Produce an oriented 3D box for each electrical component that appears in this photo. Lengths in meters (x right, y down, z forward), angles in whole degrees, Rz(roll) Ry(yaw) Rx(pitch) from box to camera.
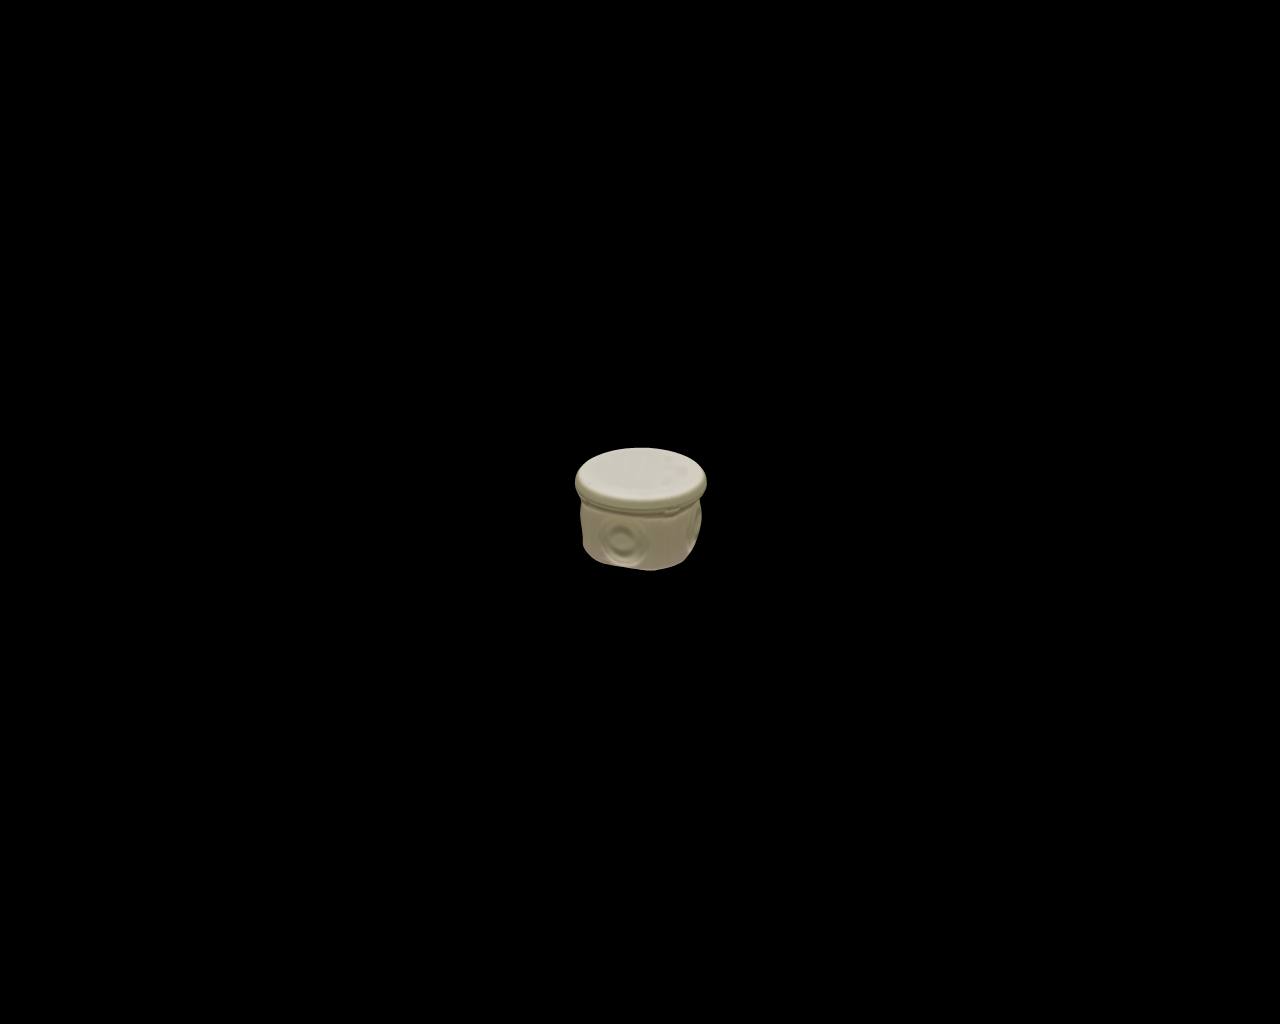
[{"bbox_3d":[0.001,-0.003,0.650,0.080,0.050,0.080,0,27,0],"label":"electrical component"}]
